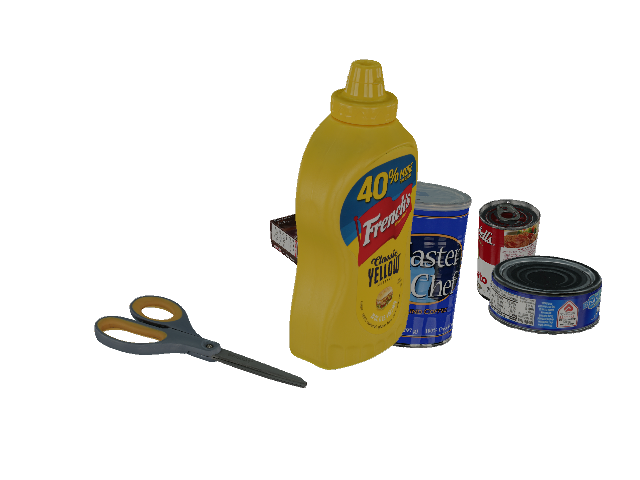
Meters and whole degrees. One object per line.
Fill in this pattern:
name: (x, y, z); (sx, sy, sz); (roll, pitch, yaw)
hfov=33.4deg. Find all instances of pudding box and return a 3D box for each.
pudding box: (0.010, -0.005, 1.260); (0.113, 0.039, 0.090); (-18, 31, -27)

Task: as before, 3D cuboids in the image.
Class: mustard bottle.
mustard bottle: (0.024, -0.019, 0.678); (0.058, 0.192, 0.096); (21, 30, 37)

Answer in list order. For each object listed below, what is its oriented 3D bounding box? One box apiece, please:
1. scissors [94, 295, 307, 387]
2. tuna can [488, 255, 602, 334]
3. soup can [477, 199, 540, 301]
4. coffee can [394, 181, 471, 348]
scissors: (-0.105, 0.089, 0.979); (0.202, 0.016, 0.096); (10, 28, 4)
tuna can: (0.175, 0.041, 0.831); (0.086, 0.034, 0.086); (0, 19, 0)
soup can: (0.213, 0.013, 1.216); (0.068, 0.102, 0.068); (-2, 30, 1)
coffee can: (0.085, 0.020, 1.029); (0.103, 0.140, 0.103); (6, 14, -2)
